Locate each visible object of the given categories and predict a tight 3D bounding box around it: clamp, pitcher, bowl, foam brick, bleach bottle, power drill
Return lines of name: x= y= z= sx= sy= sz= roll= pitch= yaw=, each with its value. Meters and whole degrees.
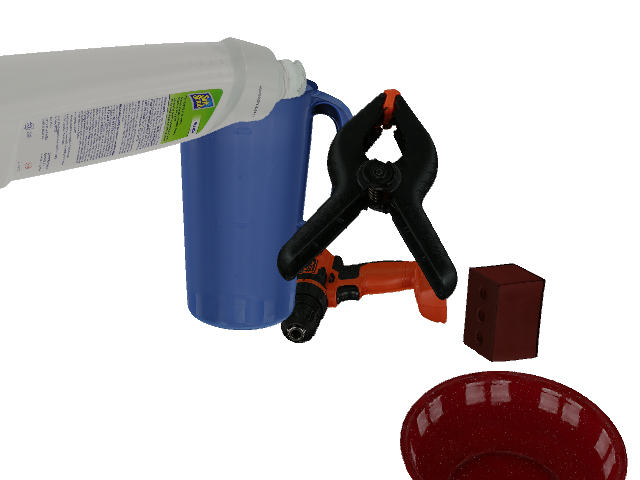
clamp: x=0.031 y=-0.033 z=0.750 sx=0.120 sy=0.171 sz=0.039 roll=3 pitch=-36 yaw=-5
pitcher: x=-0.064 y=-0.040 z=1.037 sx=0.144 sy=0.243 sz=0.149 roll=-10 pitch=22 yaw=-33
bowl: x=0.138 y=0.168 z=0.782 sx=0.162 sy=0.055 sz=0.162 roll=-1 pitch=35 yaw=0
foam brick: x=0.168 y=0.066 z=0.984 sx=0.051 sy=0.078 sz=0.053 roll=-6 pitch=18 yaw=-24
bleach bottle: x=-0.132 y=-0.104 z=0.807 sx=0.250 sy=0.068 sz=0.103 roll=-11 pitch=-27 yaw=-23
power drill: x=0.051 y=0.060 z=1.228 sx=0.188 sy=0.057 sz=0.184 roll=0 pitch=28 yaw=8
